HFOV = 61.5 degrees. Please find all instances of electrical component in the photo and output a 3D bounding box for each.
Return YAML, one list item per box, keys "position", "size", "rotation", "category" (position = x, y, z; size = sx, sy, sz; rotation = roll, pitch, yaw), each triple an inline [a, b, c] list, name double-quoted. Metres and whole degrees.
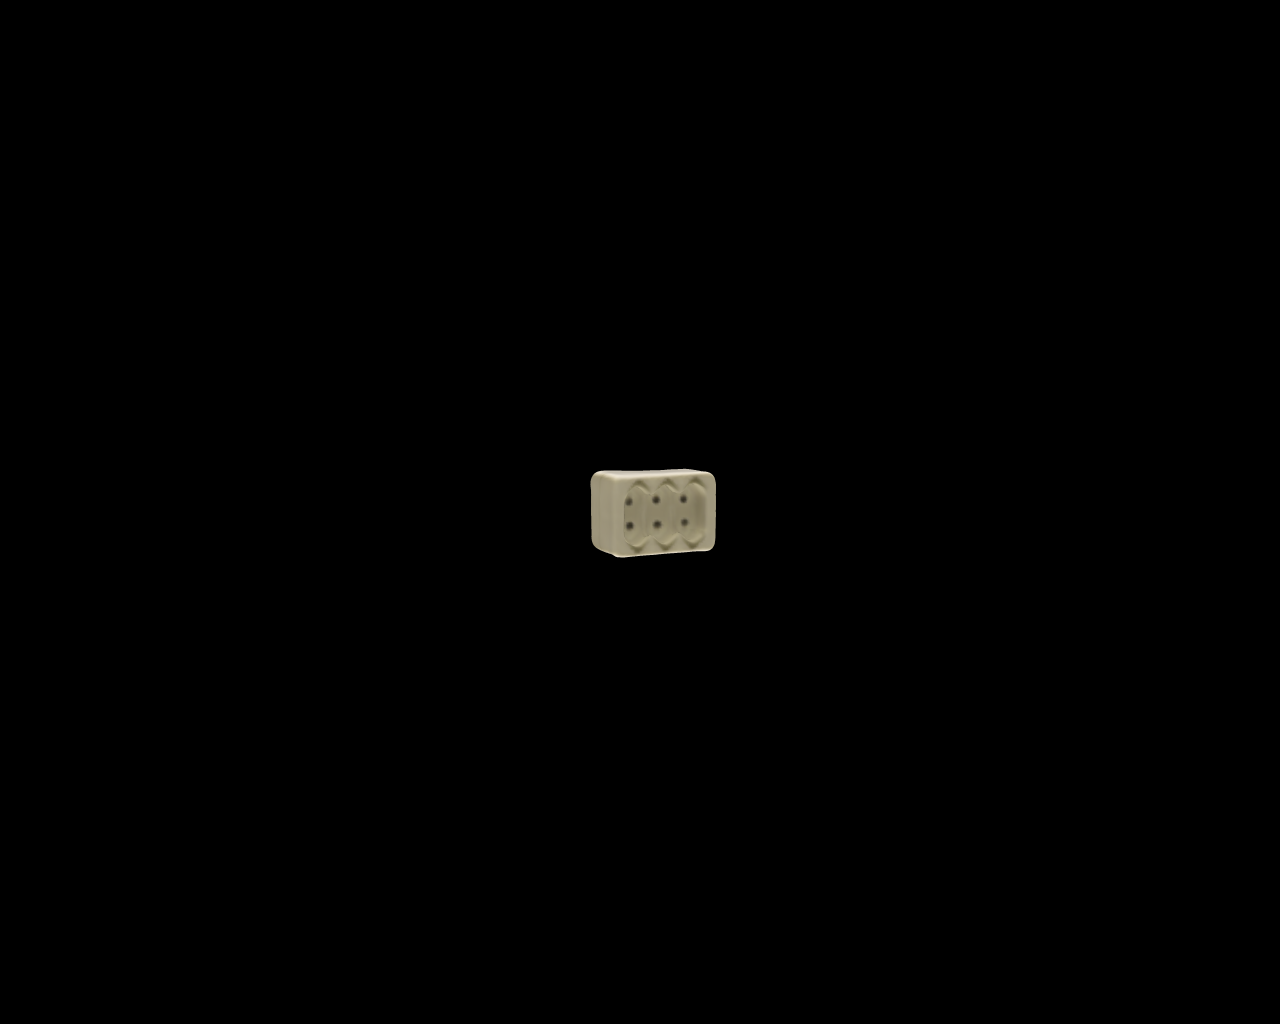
- position: [0.001, -0.003, 0.650]
  size: [0.066, 0.047, 0.077]
  rotation: [-3, 8, -22]
  category: "electrical component"
